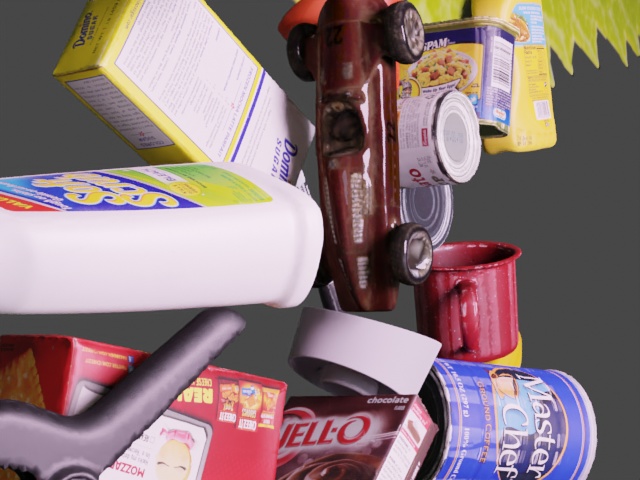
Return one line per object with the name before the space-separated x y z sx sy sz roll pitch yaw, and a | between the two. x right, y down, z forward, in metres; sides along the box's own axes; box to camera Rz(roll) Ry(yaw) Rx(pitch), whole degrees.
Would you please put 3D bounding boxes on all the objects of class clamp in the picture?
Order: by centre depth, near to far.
clamp | -0.111 0.127 0.482 0.209 0.036 0.164 -9 92 -39

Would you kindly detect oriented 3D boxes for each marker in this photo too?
marker | -0.005 0.001 0.758 0.020 0.020 0.121 -43 121 -45

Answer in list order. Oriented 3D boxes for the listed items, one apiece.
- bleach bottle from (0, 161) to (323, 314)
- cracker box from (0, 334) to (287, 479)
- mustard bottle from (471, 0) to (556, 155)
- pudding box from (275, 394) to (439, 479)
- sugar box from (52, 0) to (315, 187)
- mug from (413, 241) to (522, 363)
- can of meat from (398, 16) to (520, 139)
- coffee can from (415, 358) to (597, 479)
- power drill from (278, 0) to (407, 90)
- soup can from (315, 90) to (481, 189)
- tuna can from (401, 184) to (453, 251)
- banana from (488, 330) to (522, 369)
bleach bottle | -0.122 0.002 0.519 0.250 0.103 0.068 -5 115 -44
cracker box | -0.106 0.168 0.571 0.163 0.072 0.213 20 73 -49
mustard bottle | 0.174 -0.177 0.974 0.096 0.058 0.191 -14 100 -53
pudding box | 0.009 0.144 0.691 0.039 0.114 0.090 57 46 -30
sugar box | -0.075 -0.082 0.648 0.176 0.048 0.093 49 50 -44
mug | 0.117 0.053 0.851 0.117 0.093 0.081 -80 165 -78
can of meat | 0.103 -0.124 0.842 0.057 0.102 0.084 11 81 -53
coffee can | 0.122 0.144 0.806 0.140 0.103 0.103 10 80 -29
power drill | 0.032 -0.214 0.768 0.184 0.057 0.187 38 65 -49
soup can | 0.057 -0.071 0.775 0.068 0.102 0.068 5 84 -54
tuna can | 0.072 -0.031 0.849 0.085 0.034 0.086 4 86 -53
banana | 0.131 0.127 0.918 0.197 0.037 0.069 -12 98 -53
